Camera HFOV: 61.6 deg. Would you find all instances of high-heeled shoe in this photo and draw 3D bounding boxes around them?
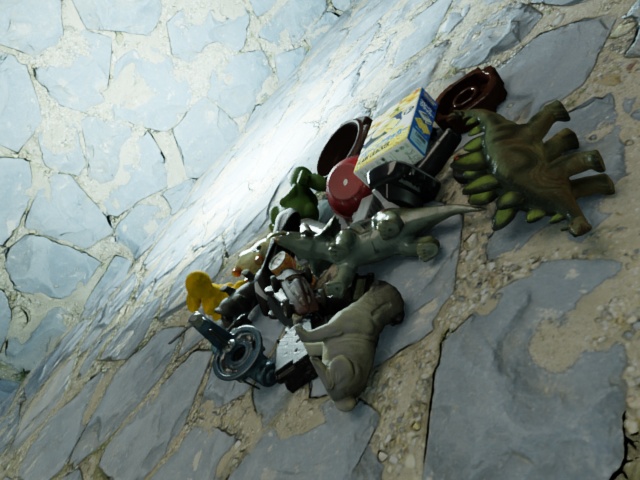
[{"bbox_3d":[-0.089,0.051,1.266,0.145,0.086,0.248,149,128,-60],"label":"high-heeled shoe"}]

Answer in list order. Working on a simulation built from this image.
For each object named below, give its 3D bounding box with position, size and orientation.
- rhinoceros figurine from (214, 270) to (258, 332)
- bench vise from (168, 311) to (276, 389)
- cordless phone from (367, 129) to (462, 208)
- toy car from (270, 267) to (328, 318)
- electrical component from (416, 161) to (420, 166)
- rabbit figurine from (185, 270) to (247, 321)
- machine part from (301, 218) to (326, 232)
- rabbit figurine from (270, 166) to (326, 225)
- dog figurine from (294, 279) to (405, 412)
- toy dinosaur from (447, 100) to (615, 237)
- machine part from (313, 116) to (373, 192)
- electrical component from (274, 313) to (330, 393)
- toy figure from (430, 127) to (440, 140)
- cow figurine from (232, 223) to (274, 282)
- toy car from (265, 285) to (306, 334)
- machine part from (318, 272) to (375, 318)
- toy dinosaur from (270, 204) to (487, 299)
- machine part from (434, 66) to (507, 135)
[{"bbox_3d":[-0.199,0.160,1.327,0.073,0.111,0.190,20,52,35],"label":"rhinoceros figurine"},{"bbox_3d":[-0.191,0.210,1.095,0.129,0.240,0.224,-48,39,-9],"label":"bench vise"},{"bbox_3d":[0.197,-0.151,1.069,0.184,0.146,0.089,-56,38,16],"label":"cordless phone"},{"bbox_3d":[-0.046,0.100,1.089,0.089,0.053,0.202,-11,17,-10],"label":"toy car"},{"bbox_3d":[0.231,-0.160,1.172,0.102,0.045,0.078,-44,25,8],"label":"electrical component"},{"bbox_3d":[-0.288,0.139,1.425,0.162,0.173,0.122,-12,46,47],"label":"rabbit figurine"},{"bbox_3d":[-0.003,-0.004,1.285,0.079,0.079,0.243,-51,25,-7],"label":"machine part"},{"bbox_3d":[-0.056,-0.126,1.413,0.159,0.121,0.170,142,134,-57],"label":"rabbit figurine"},{"bbox_3d":[0.076,0.170,0.885,0.191,0.121,0.172,-26,66,-5],"label":"dog figurine"},{"bbox_3d":[0.318,-0.135,0.874,0.199,0.105,0.472,-27,31,18],"label":"toy dinosaur"},{"bbox_3d":[0.076,-0.223,1.435,0.202,0.087,0.201,7,69,61],"label":"machine part"},{"bbox_3d":[-0.023,0.206,1.021,0.134,0.058,0.115,-40,27,18],"label":"electrical component"},{"bbox_3d":[0.233,-0.269,1.328,0.155,0.058,0.064,29,100,64],"label":"toy figure"},{"bbox_3d":[-0.148,0.033,1.470,0.195,0.085,0.127,-32,34,33],"label":"cow figurine"},{"bbox_3d":[-0.072,0.148,1.166,0.056,0.073,0.202,-13,15,-21],"label":"toy car"},{"bbox_3d":[0.050,0.113,1.066,0.139,0.039,0.084,-28,38,34],"label":"machine part"},{"bbox_3d":[0.111,-0.007,1.040,0.405,0.131,0.192,-16,22,13],"label":"toy dinosaur"},{"bbox_3d":[0.338,-0.314,1.220,0.179,0.056,0.179,-36,27,22],"label":"machine part"}]
